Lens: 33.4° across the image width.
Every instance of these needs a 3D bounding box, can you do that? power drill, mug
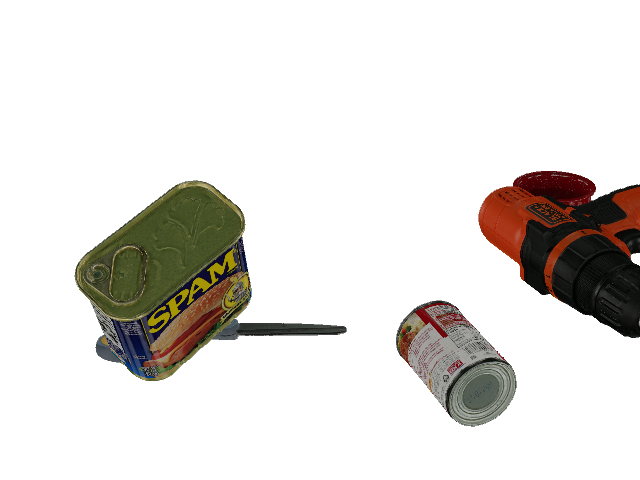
[{"bbox_3d":[0.228,-0.003,0.737,0.187,0.057,0.185,-12,29,-20],"label":"power drill"},{"bbox_3d":[0.276,-0.030,1.241,0.093,0.081,0.117,21,33,40],"label":"mug"}]

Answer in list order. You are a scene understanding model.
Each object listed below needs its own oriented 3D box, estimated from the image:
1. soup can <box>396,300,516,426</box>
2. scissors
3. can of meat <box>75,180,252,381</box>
[{"bbox_3d":[0.118,0.106,0.931,0.068,0.068,0.102,0,26,-23],"label":"soup can"},{"bbox_3d":[-0.088,0.077,0.844,0.202,0.016,0.096,6,22,15],"label":"scissors"},{"bbox_3d":[-0.090,0.027,0.651,0.057,0.102,0.084,39,-25,25],"label":"can of meat"}]
